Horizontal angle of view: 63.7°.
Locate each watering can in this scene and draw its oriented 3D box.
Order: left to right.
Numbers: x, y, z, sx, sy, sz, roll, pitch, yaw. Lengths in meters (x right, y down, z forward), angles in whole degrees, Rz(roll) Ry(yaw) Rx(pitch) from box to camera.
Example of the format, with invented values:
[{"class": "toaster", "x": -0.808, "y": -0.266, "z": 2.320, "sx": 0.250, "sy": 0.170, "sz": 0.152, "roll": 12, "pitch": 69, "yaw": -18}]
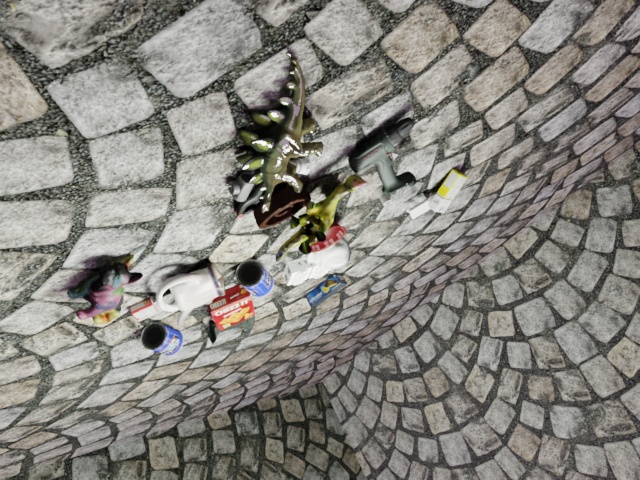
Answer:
[{"class": "watering can", "x": -0.427, "y": 0.187, "z": 1.738, "sx": 0.225, "sy": 0.106, "sz": 0.340, "roll": -22, "pitch": 155, "yaw": -14}]

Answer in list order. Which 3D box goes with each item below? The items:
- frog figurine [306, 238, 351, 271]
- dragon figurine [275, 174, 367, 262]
[{"class": "frog figurine", "x": 0.032, "y": 0.049, "z": 1.964, "sx": 0.160, "sy": 0.124, "sz": 0.135, "roll": -2, "pitch": 112, "yaw": -29}, {"class": "dragon figurine", "x": 0.005, "y": -0.082, "z": 1.621, "sx": 0.247, "sy": 0.122, "sz": 0.403, "roll": -46, "pitch": -174, "yaw": -41}]
